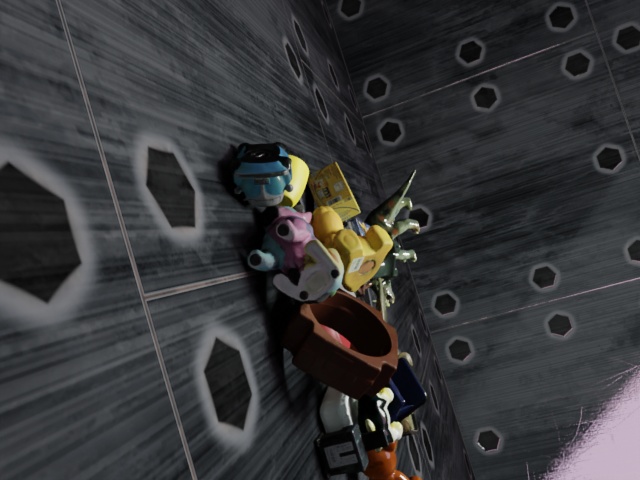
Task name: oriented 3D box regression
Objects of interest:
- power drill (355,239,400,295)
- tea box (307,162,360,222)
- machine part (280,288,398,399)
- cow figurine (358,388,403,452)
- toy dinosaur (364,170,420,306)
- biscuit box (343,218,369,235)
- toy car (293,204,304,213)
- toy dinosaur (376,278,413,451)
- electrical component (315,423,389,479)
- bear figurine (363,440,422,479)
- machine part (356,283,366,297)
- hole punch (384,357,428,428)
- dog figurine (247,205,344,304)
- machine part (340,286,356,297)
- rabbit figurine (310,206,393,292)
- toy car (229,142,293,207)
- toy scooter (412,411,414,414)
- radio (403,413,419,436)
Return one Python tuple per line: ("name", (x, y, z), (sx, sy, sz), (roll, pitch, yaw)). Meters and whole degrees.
("power drill", (0.103, 0.049, 1.328), (0.207, 0.086, 0.231), (-15, 113, -41))
("tea box", (0.032, -0.120, 1.410), (0.170, 0.098, 0.068), (-107, 170, -50))
("machine part", (0.036, 0.176, 0.968), (0.201, 0.087, 0.201), (30, 23, -5))
("cow figurine", (0.096, 0.307, 1.015), (0.098, 0.068, 0.167), (15, 57, -65))
("toy dinosaur", (0.188, -0.011, 1.610), (0.131, 0.192, 0.404), (-131, -143, -65))
("biscuit box", (0.102, -0.012, 1.469), (0.202, 0.059, 0.063), (16, 55, -74))
("toy car", (-0.030, -0.025, 1.185), (0.202, 0.053, 0.089), (24, 47, -81))
("toy dinosaur", (0.166, 0.323, 1.361), (0.198, 0.105, 0.471), (92, -2, -84))
("electrical component", (0.058, 0.366, 0.943), (0.047, 0.119, 0.074), (4, 71, -75))
("bear figurine", (0.132, 0.477, 1.102), (0.132, 0.120, 0.195), (-36, 102, -79))
("machine part", (0.071, 0.076, 1.468), (0.179, 0.056, 0.179), (-20, 90, -76))
("hole punch", (0.139, 0.313, 1.109), (0.092, 0.115, 0.142), (11, 38, -47))
("dog figurine", (-0.037, 0.012, 0.977), (0.191, 0.108, 0.219), (38, 13, -3))
("machine part", (0.042, 0.129, 1.234), (0.079, 0.079, 0.243), (-54, 122, -73))
("rabbit figurine", (0.042, 0.009, 1.065), (0.173, 0.122, 0.162), (49, -36, 31))
("toy car", (-0.106, -0.114, 0.975), (0.162, 0.109, 0.102), (-105, -167, -63))
("toy scooter", (0.134, 0.354, 1.206), (0.075, 0.135, 0.184), (45, 29, -58))
("radio", (0.207, 0.433, 1.505), (0.131, 0.073, 0.229), (38, 36, -66))
